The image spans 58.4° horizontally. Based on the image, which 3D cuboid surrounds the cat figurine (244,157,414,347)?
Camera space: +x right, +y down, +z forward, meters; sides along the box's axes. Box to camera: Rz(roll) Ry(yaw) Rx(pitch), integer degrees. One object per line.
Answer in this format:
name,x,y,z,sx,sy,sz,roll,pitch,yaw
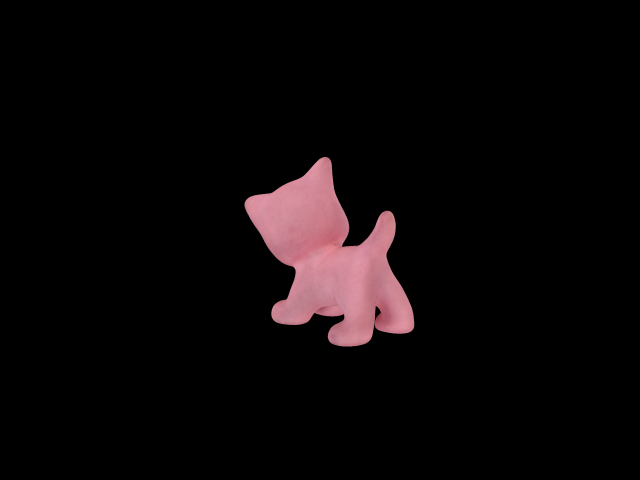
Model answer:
cat figurine,0.004,0.001,0.400,0.067,0.118,0.127,-8,11,-43
